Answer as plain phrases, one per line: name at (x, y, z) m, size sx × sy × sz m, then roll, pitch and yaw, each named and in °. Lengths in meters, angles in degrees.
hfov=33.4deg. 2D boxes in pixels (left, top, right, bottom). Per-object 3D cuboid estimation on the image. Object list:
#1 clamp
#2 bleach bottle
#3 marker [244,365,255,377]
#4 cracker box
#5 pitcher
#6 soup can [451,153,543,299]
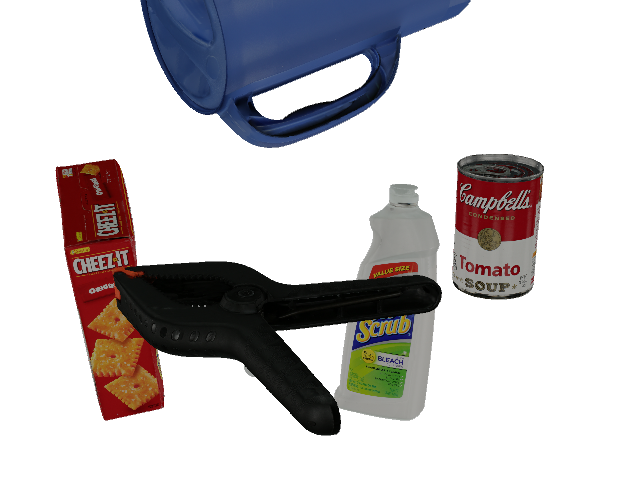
clamp at (-0.036, 0.046, 0.677) m, size 0.210 × 0.036 × 0.164 m, roll 15°, pitch 30°, yaw 30°
bleach bottle at (0.073, 0.063, 1.154) m, size 0.103 × 0.251 × 0.068 m, roll 8°, pitch 15°, yaw 20°
marker at (-0.059, 0.090, 0.970) m, size 0.020 × 0.020 × 0.121 m, roll 0°, pitch 18°, yaw -3°
cracker box at (-0.215, 0.048, 1.092) m, size 0.072 × 0.214 × 0.164 m, roll -11°, pitch 34°, yaw -11°
pitcher at (0.001, -0.181, 0.799) m, size 0.242 × 0.149 × 0.145 m, roll -22°, pitch 39°, yaw -25°
soup can at (0.141, -0.012, 0.856) m, size 0.068 × 0.102 × 0.068 m, roll 0°, pitch 21°, yaw 0°
